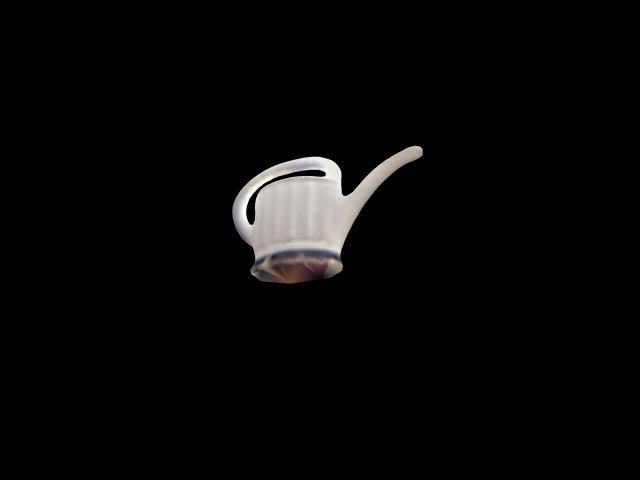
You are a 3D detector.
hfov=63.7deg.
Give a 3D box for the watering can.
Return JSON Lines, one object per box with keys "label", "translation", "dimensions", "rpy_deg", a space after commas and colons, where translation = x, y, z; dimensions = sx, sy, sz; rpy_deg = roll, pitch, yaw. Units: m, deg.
{"label": "watering can", "translation": [0.003, -0.043, 0.850], "dimensions": [0.346, 0.228, 0.102], "rpy_deg": [-9, -23, 22]}
